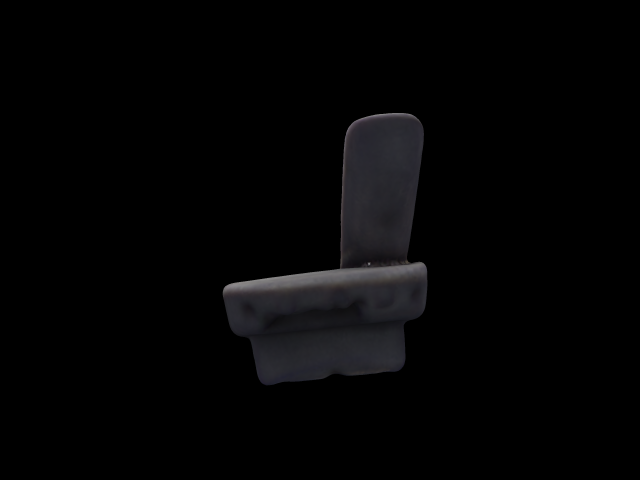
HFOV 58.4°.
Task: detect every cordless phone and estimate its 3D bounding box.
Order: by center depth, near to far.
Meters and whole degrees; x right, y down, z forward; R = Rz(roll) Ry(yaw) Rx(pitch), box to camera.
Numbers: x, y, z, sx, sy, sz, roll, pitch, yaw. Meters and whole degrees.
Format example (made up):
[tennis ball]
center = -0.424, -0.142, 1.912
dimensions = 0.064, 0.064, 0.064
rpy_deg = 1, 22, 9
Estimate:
[cordless phone]
center = 0.004, 0.001, 0.400
dimensions = 0.148, 0.185, 0.094
rpy_deg = -8, 31, -12
